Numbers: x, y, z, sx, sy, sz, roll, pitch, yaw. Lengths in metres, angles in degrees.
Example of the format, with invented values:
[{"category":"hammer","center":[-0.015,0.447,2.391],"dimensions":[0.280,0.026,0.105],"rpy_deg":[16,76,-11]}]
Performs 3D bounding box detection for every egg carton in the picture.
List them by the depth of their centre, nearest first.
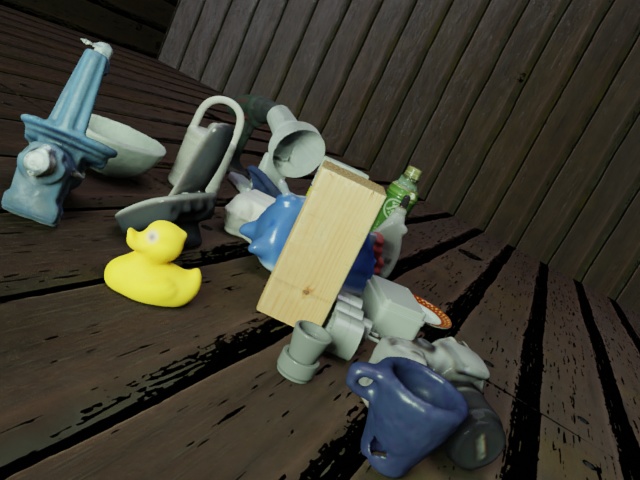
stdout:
[{"category":"egg carton","center":[-0.107,-0.039,1.027],"dimensions":[0.107,0.069,0.150],"rpy_deg":[27,14,4]}]

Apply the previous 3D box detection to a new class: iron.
[{"category":"iron","center":[0.009,0.003,0.929],"dimensions":[0.259,0.141,0.118],"rpy_deg":[19,15,-26]}]

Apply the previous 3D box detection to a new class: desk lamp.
[{"category":"desk lamp","center":[-0.098,-0.185,1.277],"dimensions":[0.118,0.213,0.202],"rpy_deg":[15,17,-37]}]

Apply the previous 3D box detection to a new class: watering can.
[{"category":"watering can","center":[-0.217,-0.190,1.119],"dimensions":[0.101,0.194,0.172],"rpy_deg":[17,17,-33]}]

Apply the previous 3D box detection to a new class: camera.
[{"category":"camera","center":[0.136,0.171,0.628],"dimensions":[0.143,0.101,0.136],"rpy_deg":[21,15,-21]}]

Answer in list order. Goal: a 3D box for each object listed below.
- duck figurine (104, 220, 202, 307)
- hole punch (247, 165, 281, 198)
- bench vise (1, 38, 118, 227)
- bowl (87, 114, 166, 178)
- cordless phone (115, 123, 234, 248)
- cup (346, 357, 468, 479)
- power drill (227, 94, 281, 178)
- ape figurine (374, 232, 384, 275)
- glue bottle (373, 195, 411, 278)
[{"category":"duck figurine","center":[-0.178,0.022,0.644],"dimensions":[0.105,0.086,0.077],"rpy_deg":[20,15,-23]},{"category":"hole punch","center":[-0.108,-0.093,1.177],"dimensions":[0.101,0.091,0.108],"rpy_deg":[15,18,-39]},{"category":"bench vise","center":[-0.302,-0.134,0.713],"dimensions":[0.122,0.219,0.206],"rpy_deg":[17,17,-34]},{"category":"bowl","center":[-0.357,-0.153,0.986],"dimensions":[0.167,0.075,0.167],"rpy_deg":[25,14,-6]},{"category":"cordless phone","center":[-0.191,-0.084,0.799],"dimensions":[0.094,0.185,0.148],"rpy_deg":[28,14,8]},{"category":"cup","center":[0.066,0.167,0.532],"dimensions":[0.118,0.095,0.091],"rpy_deg":[23,14,-13]},{"category":"power drill","center":[-0.184,-0.269,1.439],"dimensions":[0.076,0.208,0.228],"rpy_deg":[14,18,-40]},{"category":"ape figurine","center":[0.091,0.026,1.096],"dimensions":[0.078,0.092,0.076],"rpy_deg":[24,14,-8]},{"category":"glue bottle","center":[0.141,-0.012,1.156],"dimensions":[0.078,0.173,0.037],"rpy_deg":[25,14,-3]}]
